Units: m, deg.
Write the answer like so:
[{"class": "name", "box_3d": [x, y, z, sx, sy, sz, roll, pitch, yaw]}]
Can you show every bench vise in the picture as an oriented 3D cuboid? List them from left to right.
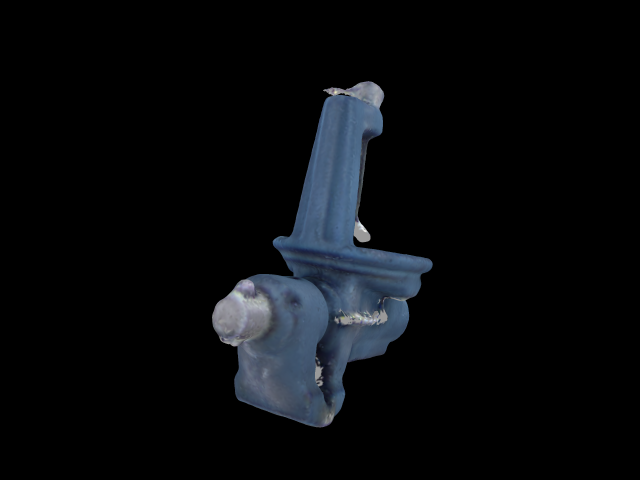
[{"class": "bench vise", "box_3d": [0.015, 0.002, 0.397, 0.121, 0.220, 0.208, 3, 14, 14]}]
